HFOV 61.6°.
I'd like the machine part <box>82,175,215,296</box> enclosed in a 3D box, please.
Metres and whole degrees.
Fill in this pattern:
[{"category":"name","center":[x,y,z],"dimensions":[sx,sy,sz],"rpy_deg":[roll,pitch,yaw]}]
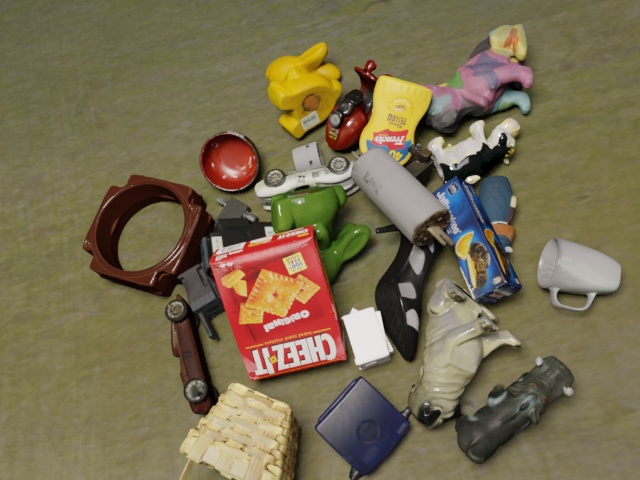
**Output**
[{"category":"machine part","center":[-0.313,-0.011,0.986],"dimensions":[0.201,0.087,0.201],"rpy_deg":[14,74,15]}]

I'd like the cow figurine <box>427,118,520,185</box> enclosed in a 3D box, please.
[{"category":"cow figurine","center":[0.281,-0.150,0.934],"dimensions":[0.167,0.068,0.098],"rpy_deg":[-21,59,2]}]

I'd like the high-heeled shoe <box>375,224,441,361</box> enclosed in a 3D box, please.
[{"category":"high-heeled shoe","center":[0.169,0.065,0.893],"dimensions":[0.145,0.086,0.248],"rpy_deg":[-6,83,-23]}]

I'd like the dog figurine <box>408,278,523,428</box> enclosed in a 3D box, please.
[{"category":"dog figurine","center":[0.184,0.170,0.830],"dimensions":[0.190,0.121,0.172],"rpy_deg":[-50,26,13]}]

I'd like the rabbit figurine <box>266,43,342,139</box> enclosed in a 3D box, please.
[{"category":"rabbit figurine","center":[-0.042,-0.309,1.039],"dimensions":[0.162,0.121,0.173],"rpy_deg":[-39,48,2]}]

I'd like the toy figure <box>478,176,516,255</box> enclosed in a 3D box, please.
[{"category":"toy figure","center":[0.296,-0.031,0.898],"dimensions":[0.058,0.064,0.154],"rpy_deg":[12,73,-27]}]

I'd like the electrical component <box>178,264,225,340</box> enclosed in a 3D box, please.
[{"category":"electrical component","center":[-0.193,0.107,0.924],"dimensions":[0.048,0.074,0.119],"rpy_deg":[-32,63,-2]}]

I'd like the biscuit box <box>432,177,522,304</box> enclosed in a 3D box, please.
[{"category":"biscuit box","center":[0.244,-0.002,0.856],"dimensions":[0.059,0.062,0.203],"rpy_deg":[-37,56,32]}]

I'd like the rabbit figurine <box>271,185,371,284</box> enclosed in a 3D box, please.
[{"category":"rabbit figurine","center":[-0.002,-0.003,0.918],"dimensions":[0.159,0.121,0.170],"rpy_deg":[-12,102,-13]}]

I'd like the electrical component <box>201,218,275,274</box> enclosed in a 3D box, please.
[{"category":"electrical component","center":[-0.136,0.022,0.929],"dimensions":[0.134,0.058,0.115],"rpy_deg":[-1,63,-21]}]

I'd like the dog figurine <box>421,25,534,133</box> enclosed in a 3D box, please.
[{"category":"dog figurine","center":[0.267,-0.287,0.978],"dimensions":[0.219,0.108,0.191],"rpy_deg":[-6,69,11]}]

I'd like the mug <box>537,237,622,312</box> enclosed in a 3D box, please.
[{"category":"mug","center":[0.405,0.058,0.833],"dimensions":[0.107,0.080,0.109],"rpy_deg":[12,66,4]}]

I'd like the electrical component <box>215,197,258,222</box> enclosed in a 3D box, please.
[{"category":"electrical component","center":[-0.164,-0.044,1.005],"dimensions":[0.094,0.021,0.063],"rpy_deg":[30,78,19]}]

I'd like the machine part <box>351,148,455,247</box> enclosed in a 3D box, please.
[{"category":"machine part","center":[0.126,-0.072,0.862],"dimensions":[0.079,0.079,0.243],"rpy_deg":[-36,59,-5]}]

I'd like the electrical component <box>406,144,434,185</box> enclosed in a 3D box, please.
[{"category":"electrical component","center":[0.164,-0.119,0.937],"dimensions":[0.078,0.102,0.045],"rpy_deg":[-40,64,-18]}]

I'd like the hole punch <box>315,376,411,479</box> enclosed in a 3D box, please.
[{"category":"hole punch","center":[0.063,0.277,0.808],"dimensions":[0.116,0.092,0.142],"rpy_deg":[40,77,17]}]

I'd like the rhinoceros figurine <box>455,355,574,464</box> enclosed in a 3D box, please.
[{"category":"rhinoceros figurine","center":[0.275,0.238,0.771],"dimensions":[0.190,0.112,0.073],"rpy_deg":[-40,65,3]}]

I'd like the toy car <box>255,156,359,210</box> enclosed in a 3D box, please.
[{"category":"toy car","center":[-0.017,-0.100,0.972],"dimensions":[0.202,0.073,0.056],"rpy_deg":[-10,65,6]}]

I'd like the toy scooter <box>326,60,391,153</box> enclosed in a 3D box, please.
[{"category":"toy scooter","center":[0.072,-0.252,0.982],"dimensions":[0.075,0.135,0.184],"rpy_deg":[37,81,20]}]

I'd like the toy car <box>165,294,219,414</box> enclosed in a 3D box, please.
[{"category":"toy car","center":[-0.216,0.188,0.889],"dimensions":[0.053,0.089,0.202],"rpy_deg":[-21,68,-2]}]
